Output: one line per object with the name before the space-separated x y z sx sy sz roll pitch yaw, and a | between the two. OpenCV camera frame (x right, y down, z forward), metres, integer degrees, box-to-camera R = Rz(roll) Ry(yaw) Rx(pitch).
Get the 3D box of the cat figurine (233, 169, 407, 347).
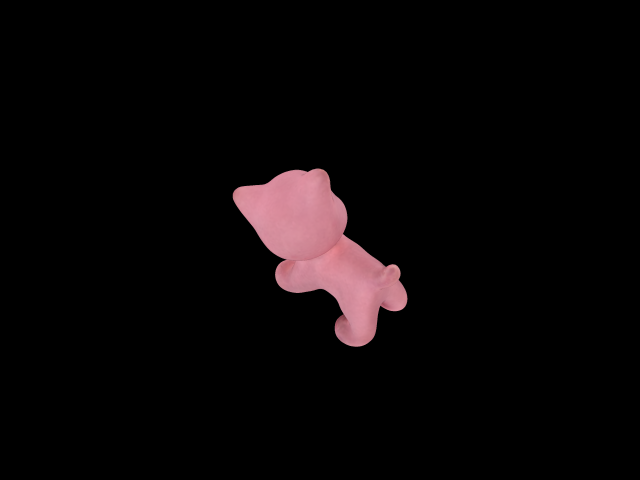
cat figurine | 0.004 0.001 0.400 0.127 0.118 0.067 36 66 19
